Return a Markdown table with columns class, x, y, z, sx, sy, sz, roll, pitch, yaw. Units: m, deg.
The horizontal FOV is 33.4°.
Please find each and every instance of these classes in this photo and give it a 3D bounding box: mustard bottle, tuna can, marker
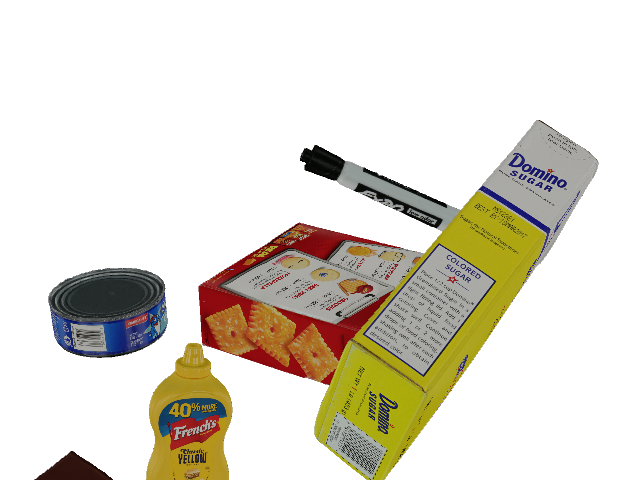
| class | x | y | z | sx | sy | sz | roll | pitch | yaw |
| --- | --- | --- | --- | --- | --- | --- | --- | --- | --- |
| mustard bottle | -0.151 | 0.212 | 1.244 | 0.096 | 0.192 | 0.058 | 0 | 15 | -16 |
| tuna can | -0.157 | 0.053 | 0.796 | 0.086 | 0.034 | 0.086 | -2 | 24 | 1 |
| marker | 0.042 | -0.035 | 0.728 | 0.121 | 0.020 | 0.020 | 24 | -4 | -10 |

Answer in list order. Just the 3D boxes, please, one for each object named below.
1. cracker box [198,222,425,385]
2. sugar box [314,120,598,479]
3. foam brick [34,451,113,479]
| class | x | y | z | sx | sy | sz | roll | pitch | yaw |
| --- | --- | --- | --- | --- | --- | --- | --- | --- | --- |
| cracker box | 0.024 | 0.062 | 0.958 | 0.214 | 0.072 | 0.163 | 15 | 29 | 29 |
| sugar box | 0.068 | 0.027 | 0.515 | 0.048 | 0.093 | 0.176 | 36 | 54 | 14 |
| foam brick | -0.095 | 0.139 | 0.452 | 0.078 | 0.051 | 0.052 | 25 | 45 | 32 |
